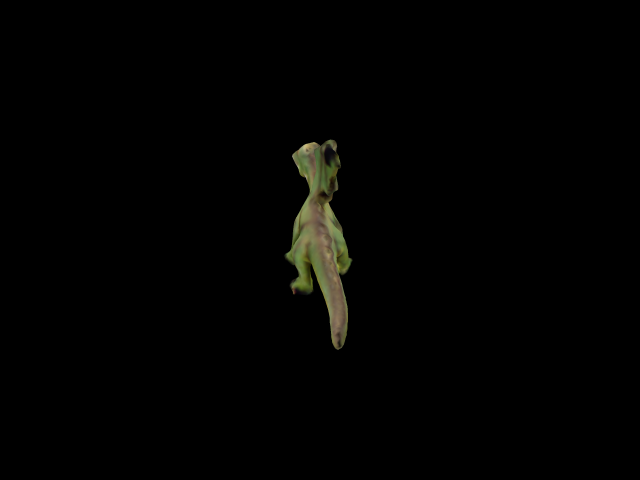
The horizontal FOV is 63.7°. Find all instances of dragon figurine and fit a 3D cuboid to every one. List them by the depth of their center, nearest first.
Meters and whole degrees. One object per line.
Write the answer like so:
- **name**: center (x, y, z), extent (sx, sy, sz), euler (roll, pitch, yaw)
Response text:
- **dragon figurine**: center (0.003, -0.043, 0.850), extent (0.122, 0.238, 0.418), euler (-5, 30, -10)
